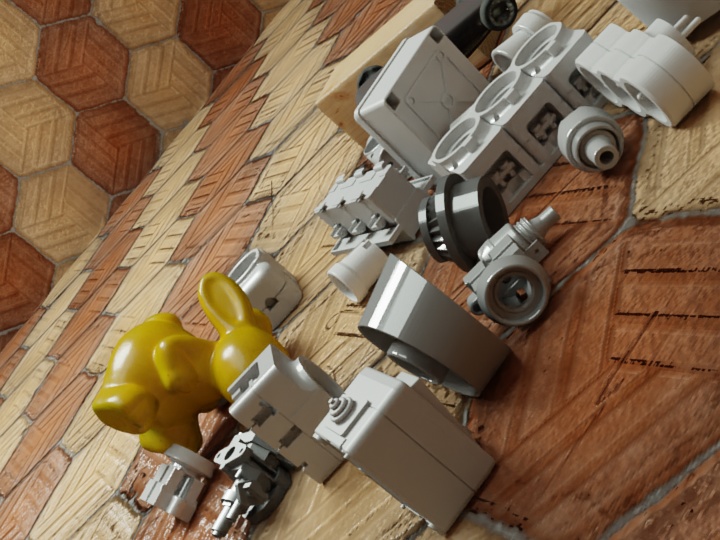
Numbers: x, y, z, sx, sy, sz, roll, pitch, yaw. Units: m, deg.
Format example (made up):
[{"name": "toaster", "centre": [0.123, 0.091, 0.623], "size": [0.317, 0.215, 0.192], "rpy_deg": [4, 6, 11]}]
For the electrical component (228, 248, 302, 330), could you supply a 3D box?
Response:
[{"name": "electrical component", "centre": [-0.104, 0.017, 1.141], "size": [0.053, 0.059, 0.095], "rpy_deg": [-47, 18, 4]}]

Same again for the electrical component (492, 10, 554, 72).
[{"name": "electrical component", "centre": [0.159, -0.213, 1.022], "size": [0.055, 0.045, 0.045], "rpy_deg": [-51, 18, -7]}]

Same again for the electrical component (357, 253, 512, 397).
[{"name": "electrical component", "centre": [0.049, 0.037, 0.693], "size": [0.064, 0.099, 0.099], "rpy_deg": [-59, 20, -11]}]

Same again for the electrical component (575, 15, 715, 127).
[{"name": "electrical component", "centre": [0.212, -0.153, 0.767], "size": [0.073, 0.052, 0.138], "rpy_deg": [-46, 19, 7]}]

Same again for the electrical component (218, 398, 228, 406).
[{"name": "electrical component", "centre": [-0.152, 0.114, 1.082], "size": [0.048, 0.048, 0.062], "rpy_deg": [-56, 13, -22]}]

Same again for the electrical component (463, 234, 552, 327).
[{"name": "electrical component", "centre": [0.100, 0.010, 0.714], "size": [0.066, 0.048, 0.055], "rpy_deg": [-46, 11, 9]}]

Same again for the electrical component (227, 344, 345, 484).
[{"name": "electrical component", "centre": [-0.044, 0.101, 0.784], "size": [0.055, 0.089, 0.050], "rpy_deg": [-46, 18, 7]}]

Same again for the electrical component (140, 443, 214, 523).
[{"name": "electrical component", "centre": [-0.160, 0.187, 0.951], "size": [0.066, 0.048, 0.055], "rpy_deg": [-8, 51, 63]}]

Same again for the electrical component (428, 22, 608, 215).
[{"name": "electrical component", "centre": [0.132, -0.125, 0.881], "size": [0.150, 0.062, 0.089], "rpy_deg": [-49, 18, -1]}]

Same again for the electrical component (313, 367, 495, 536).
[{"name": "electrical component", "centre": [0.023, 0.097, 0.628], "size": [0.061, 0.096, 0.062], "rpy_deg": [-52, 18, -10]}]

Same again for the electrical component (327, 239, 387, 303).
[{"name": "electrical component", "centre": [0.000, 0.000, 0.970], "size": [0.046, 0.040, 0.040], "rpy_deg": [-46, 17, -13]}]

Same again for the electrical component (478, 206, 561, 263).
[{"name": "electrical component", "centre": [0.115, -0.020, 0.755], "size": [0.061, 0.035, 0.035], "rpy_deg": [-43, 19, 9]}]

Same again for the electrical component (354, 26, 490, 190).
[{"name": "electrical component", "centre": [0.066, -0.152, 1.011], "size": [0.056, 0.109, 0.108], "rpy_deg": [-15, 38, 56]}]

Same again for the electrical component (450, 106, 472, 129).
[{"name": "electrical component", "centre": [0.124, -0.139, 0.955], "size": [0.081, 0.043, 0.043], "rpy_deg": [-40, 20, 26]}]

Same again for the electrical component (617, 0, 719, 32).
[{"name": "electrical component", "centre": [0.251, -0.223, 0.808], "size": [0.108, 0.060, 0.108], "rpy_deg": [-42, 19, 18]}]

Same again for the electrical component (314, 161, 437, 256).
[{"name": "electrical component", "centre": [0.011, -0.059, 1.022], "size": [0.078, 0.063, 0.121], "rpy_deg": [-56, 19, -20]}]

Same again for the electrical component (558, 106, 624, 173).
[{"name": "electrical component", "centre": [0.166, -0.089, 0.760], "size": [0.043, 0.043, 0.062], "rpy_deg": [-44, 20, 14]}]

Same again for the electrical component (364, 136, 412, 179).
[{"name": "electrical component", "centre": [0.046, -0.135, 1.125], "size": [0.079, 0.044, 0.077], "rpy_deg": [-47, 18, 6]}]
